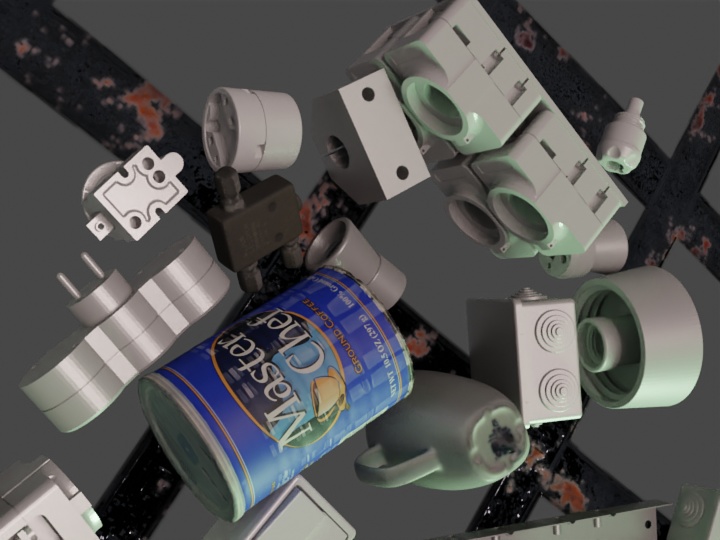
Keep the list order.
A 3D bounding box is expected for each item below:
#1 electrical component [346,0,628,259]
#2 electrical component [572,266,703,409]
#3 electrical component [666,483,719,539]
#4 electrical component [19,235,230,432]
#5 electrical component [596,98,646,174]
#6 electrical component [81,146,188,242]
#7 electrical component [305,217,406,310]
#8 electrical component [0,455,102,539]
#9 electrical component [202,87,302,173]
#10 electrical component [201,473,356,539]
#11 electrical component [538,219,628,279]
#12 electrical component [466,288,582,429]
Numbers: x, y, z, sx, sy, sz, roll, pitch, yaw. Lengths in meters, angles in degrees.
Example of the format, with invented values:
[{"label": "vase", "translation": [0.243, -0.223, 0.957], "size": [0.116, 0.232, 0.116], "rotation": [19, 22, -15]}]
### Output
[{"label": "electrical component", "translation": [0.084, -0.091, 0.751], "size": [0.186, 0.105, 0.060], "rotation": [49, 68, -19]}, {"label": "electrical component", "translation": [0.198, 0.053, 0.811], "size": [0.060, 0.108, 0.108], "rotation": [-6, 91, -23]}, {"label": "electrical component", "translation": [0.300, 0.232, 0.890], "size": [0.100, 0.048, 0.099], "rotation": [27, 76, -25]}, {"label": "electrical component", "translation": [-0.151, 0.024, 0.647], "size": [0.138, 0.052, 0.073], "rotation": [-45, 109, -23]}, {"label": "electrical component", "translation": [0.214, -0.110, 0.864], "size": [0.035, 0.035, 0.061], "rotation": [30, 72, -25]}, {"label": "electrical component", "translation": [-0.141, -0.044, 0.654], "size": [0.066, 0.055, 0.048], "rotation": [-48, 110, -22]}, {"label": "electrical component", "translation": [0.000, 0.000, 0.739], "size": [0.065, 0.044, 0.044], "rotation": [39, 71, -27]}, {"label": "electrical component", "translation": [-0.184, 0.142, 0.603], "size": [0.056, 0.089, 0.050], "rotation": [-40, 107, -24]}, {"label": "electrical component", "translation": [-0.070, -0.090, 0.696], "size": [0.047, 0.055, 0.055], "rotation": [-5, 90, -32]}, {"label": "electrical component", "translation": [-0.058, 0.181, 0.688], "size": [0.061, 0.061, 0.096], "rotation": [49, 67, -19]}, {"label": "electrical component", "translation": [0.172, -0.017, 0.831], "size": [0.055, 0.045, 0.045], "rotation": [-4, 90, -29]}, {"label": "electrical component", "translation": [0.117, 0.063, 0.769], "size": [0.048, 0.100, 0.099], "rotation": [-4, 90, -16]}]
